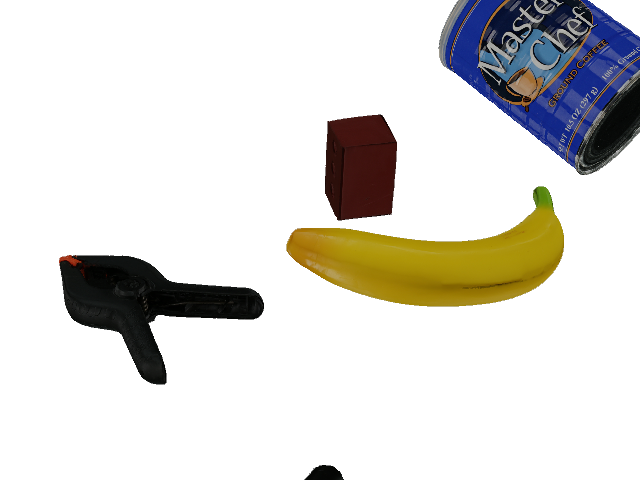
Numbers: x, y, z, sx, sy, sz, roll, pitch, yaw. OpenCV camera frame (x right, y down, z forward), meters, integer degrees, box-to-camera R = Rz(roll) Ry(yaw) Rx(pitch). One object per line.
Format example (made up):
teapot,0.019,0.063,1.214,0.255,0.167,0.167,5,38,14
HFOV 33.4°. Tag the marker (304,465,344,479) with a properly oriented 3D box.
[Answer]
marker,-0.023,0.129,0.456,0.020,0.020,0.120,0,17,31

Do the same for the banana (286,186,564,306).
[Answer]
banana,0.076,0.010,0.616,0.197,0.037,0.070,-9,40,-33

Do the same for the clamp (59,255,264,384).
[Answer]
clamp,-0.131,0.046,0.826,0.120,0.039,0.172,-21,38,-40

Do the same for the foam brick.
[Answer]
foam brick,0.035,-0.065,0.955,0.051,0.078,0.053,-6,34,-11

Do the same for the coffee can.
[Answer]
coffee can,0.172,-0.131,0.788,0.140,0.103,0.102,44,21,24
